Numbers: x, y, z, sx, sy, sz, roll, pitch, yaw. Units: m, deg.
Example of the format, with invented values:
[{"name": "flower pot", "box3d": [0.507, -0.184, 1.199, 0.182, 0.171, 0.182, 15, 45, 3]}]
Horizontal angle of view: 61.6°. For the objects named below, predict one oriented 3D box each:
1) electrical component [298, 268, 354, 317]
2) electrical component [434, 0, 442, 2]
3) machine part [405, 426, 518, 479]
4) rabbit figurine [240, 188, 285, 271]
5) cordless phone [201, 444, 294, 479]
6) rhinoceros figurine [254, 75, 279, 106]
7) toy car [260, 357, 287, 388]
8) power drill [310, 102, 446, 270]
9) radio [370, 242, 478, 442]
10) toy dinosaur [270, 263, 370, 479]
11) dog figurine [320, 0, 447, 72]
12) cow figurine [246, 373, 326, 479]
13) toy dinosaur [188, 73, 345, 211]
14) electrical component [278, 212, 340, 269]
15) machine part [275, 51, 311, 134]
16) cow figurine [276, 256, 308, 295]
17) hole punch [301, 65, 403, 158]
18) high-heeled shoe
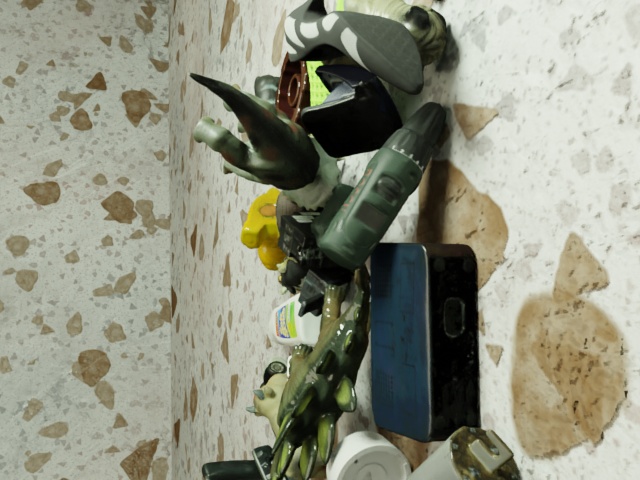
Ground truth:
[{"name": "electrical component", "box3d": [-0.002, 0.082, 0.859, 0.048, 0.119, 0.074, 39, 131, 27]}, {"name": "electrical component", "box3d": [0.148, -0.332, 0.668, 0.063, 0.021, 0.094, 118, 145, -45]}, {"name": "machine part", "box3d": [0.137, 0.275, 0.582, 0.243, 0.079, 0.079, 116, 147, -41]}, {"name": "rabbit figurine", "box3d": [-0.105, -0.013, 1.121, 0.173, 0.122, 0.162, 89, 168, -47]}, {"name": "cordless phone", "box3d": [-0.129, 0.464, 1.041, 0.147, 0.184, 0.088, 38, 117, 61]}, {"name": "rhinoceros figurine", "box3d": [-0.110, -0.266, 1.146, 0.073, 0.112, 0.190, -29, 54, 60]}, {"name": "toy car", "box3d": [-0.072, 0.322, 1.084, 0.202, 0.056, 0.073, 56, 132, 51]}, {"name": "power drill", "box3d": [0.070, -0.060, 0.716, 0.232, 0.086, 0.207, -58, 13, -16]}, {"name": "radio", "box3d": [0.120, 0.114, 0.640, 0.131, 0.073, 0.229, 170, 100, -65]}, {"name": "toy dinosaur", "box3d": [-0.011, 0.232, 0.785, 0.199, 0.105, 0.470, -67, -5, -61]}, {"name": "dog figurine", "box3d": [0.074, -0.252, 0.717, 0.172, 0.121, 0.191, 108, 148, -42]}, {"name": "cow figurine", "box3d": [-0.053, 0.325, 0.949, 0.085, 0.127, 0.195, -65, 35, 37]}, {"name": "toy dinosaur", "box3d": [-0.059, -0.127, 0.781, 0.405, 0.192, 0.131, -20, -48, -85]}, {"name": "electrical component", "box3d": [-0.002, -0.003, 0.869, 0.134, 0.115, 0.058, -137, 53, -59]}, {"name": "machine part", "box3d": [-0.037, -0.289, 1.048, 0.179, 0.056, 0.179, -177, 90, -67]}, {"name": "cow figurine", "box3d": [-0.040, 0.061, 0.978, 0.167, 0.098, 0.068, -43, 55, 58]}, {"name": "hole punch", "box3d": [0.049, -0.182, 0.741, 0.116, 0.142, 0.092, -4, 57, 28]}, {"name": "high-heeled shoe", "box3d": [0.028, -0.218, 0.660, 0.249, 0.086, 0.145, 61, 146, 28]}]
